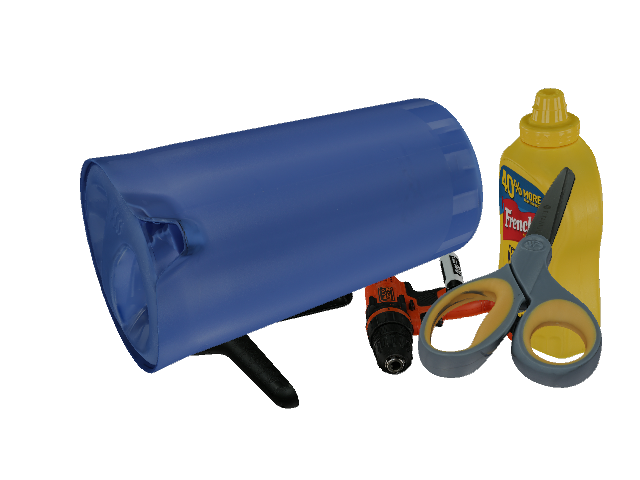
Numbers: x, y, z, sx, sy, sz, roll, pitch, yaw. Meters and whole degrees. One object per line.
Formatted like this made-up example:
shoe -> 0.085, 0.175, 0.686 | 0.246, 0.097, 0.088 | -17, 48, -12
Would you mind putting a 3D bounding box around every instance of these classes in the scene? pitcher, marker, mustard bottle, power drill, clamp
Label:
pitcher -> -0.026, -0.013, 0.692 | 0.242, 0.145, 0.149 | -17, 41, -24
marker -> 0.125, 0.035, 1.006 | 0.020, 0.020, 0.121 | 0, 15, 4
mustard bottle -> 0.165, -0.017, 0.771 | 0.058, 0.192, 0.096 | -13, 28, -16
power drill -> 0.144, 0.088, 1.208 | 0.187, 0.057, 0.184 | -3, 27, 0
clamp -> -0.087, 0.086, 1.014 | 0.210, 0.036, 0.164 | 6, 37, 11

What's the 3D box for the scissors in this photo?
scissors -> 0.127, 0.017, 0.565 | 0.096, 0.016, 0.201 | 21, 41, 33
